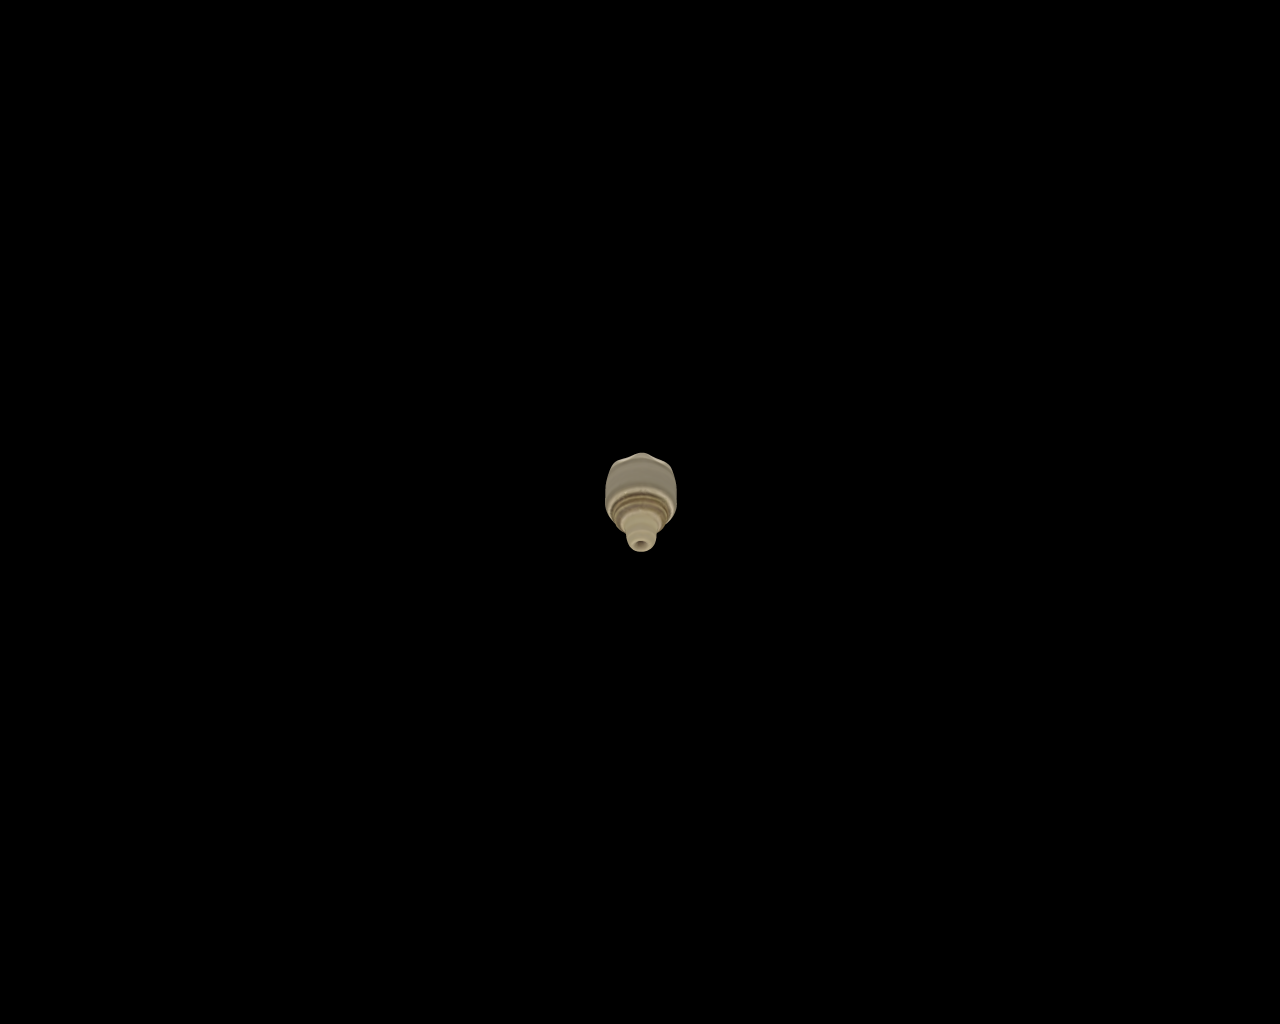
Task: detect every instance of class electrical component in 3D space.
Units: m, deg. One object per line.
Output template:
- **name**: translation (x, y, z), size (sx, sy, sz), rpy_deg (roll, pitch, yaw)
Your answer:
- **electrical component**: translation (0.001, -0.003, 0.650), size (0.043, 0.062, 0.043), rpy_deg (0, -42, 0)
